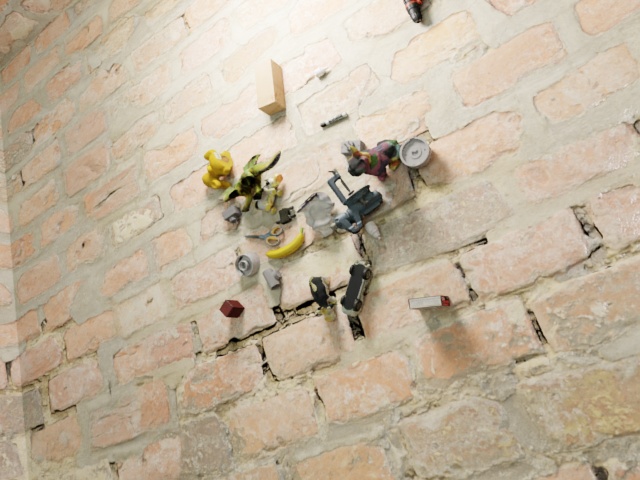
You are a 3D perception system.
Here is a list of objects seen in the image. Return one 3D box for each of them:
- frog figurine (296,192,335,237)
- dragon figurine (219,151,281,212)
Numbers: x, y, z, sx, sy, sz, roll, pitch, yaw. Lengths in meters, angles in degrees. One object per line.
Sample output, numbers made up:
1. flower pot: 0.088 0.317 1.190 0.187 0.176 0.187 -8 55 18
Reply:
1. frog figurine: 0.006 -0.098 1.955 0.136 0.159 0.124 -43 8 9
2. dragon figurine: -0.283 -0.272 2.103 0.121 0.249 0.404 31 -60 -31
